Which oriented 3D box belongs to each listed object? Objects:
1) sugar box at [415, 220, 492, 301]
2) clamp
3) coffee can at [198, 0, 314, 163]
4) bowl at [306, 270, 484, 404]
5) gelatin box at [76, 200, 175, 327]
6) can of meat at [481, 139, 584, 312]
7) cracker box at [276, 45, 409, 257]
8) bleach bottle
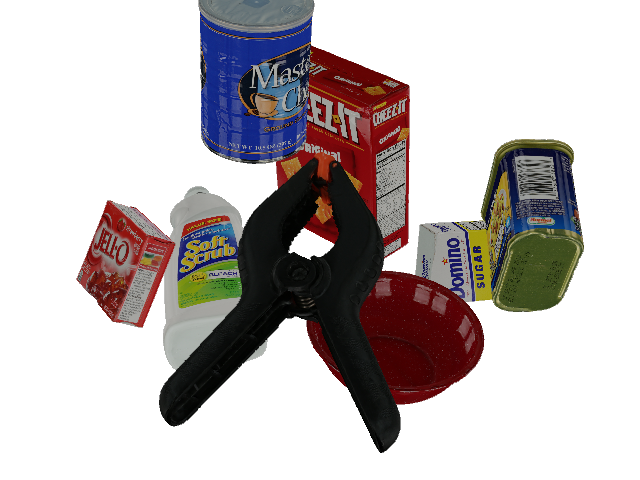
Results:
[{"bbox_3d":[0.202,0.023,1.280,0.176,0.093,0.048,-5,20,-23],"label":"sugar box"},{"bbox_3d":[-0.001,0.032,0.558,0.120,0.171,0.039,16,-27,10],"label":"clamp"},{"bbox_3d":[-0.060,-0.157,0.985,0.103,0.140,0.103,2,37,-2],"label":"coffee can"},{"bbox_3d":[0.065,0.098,0.978,0.162,0.055,0.162,4,38,-3],"label":"bowl"},{"bbox_3d":[-0.156,0.017,0.843,0.030,0.073,0.089,17,11,-37],"label":"gelatin box"},{"bbox_3d":[0.152,-0.008,0.769,0.057,0.084,0.102,2,-36,-1],"label":"can of meat"},{"bbox_3d":[0.021,-0.099,1.239,0.072,0.214,0.164,-32,45,-34],"label":"cracker box"},{"bbox_3d":[-0.121,0.025,1.103,0.102,0.068,0.251,-9,37,-8],"label":"bleach bottle"}]
